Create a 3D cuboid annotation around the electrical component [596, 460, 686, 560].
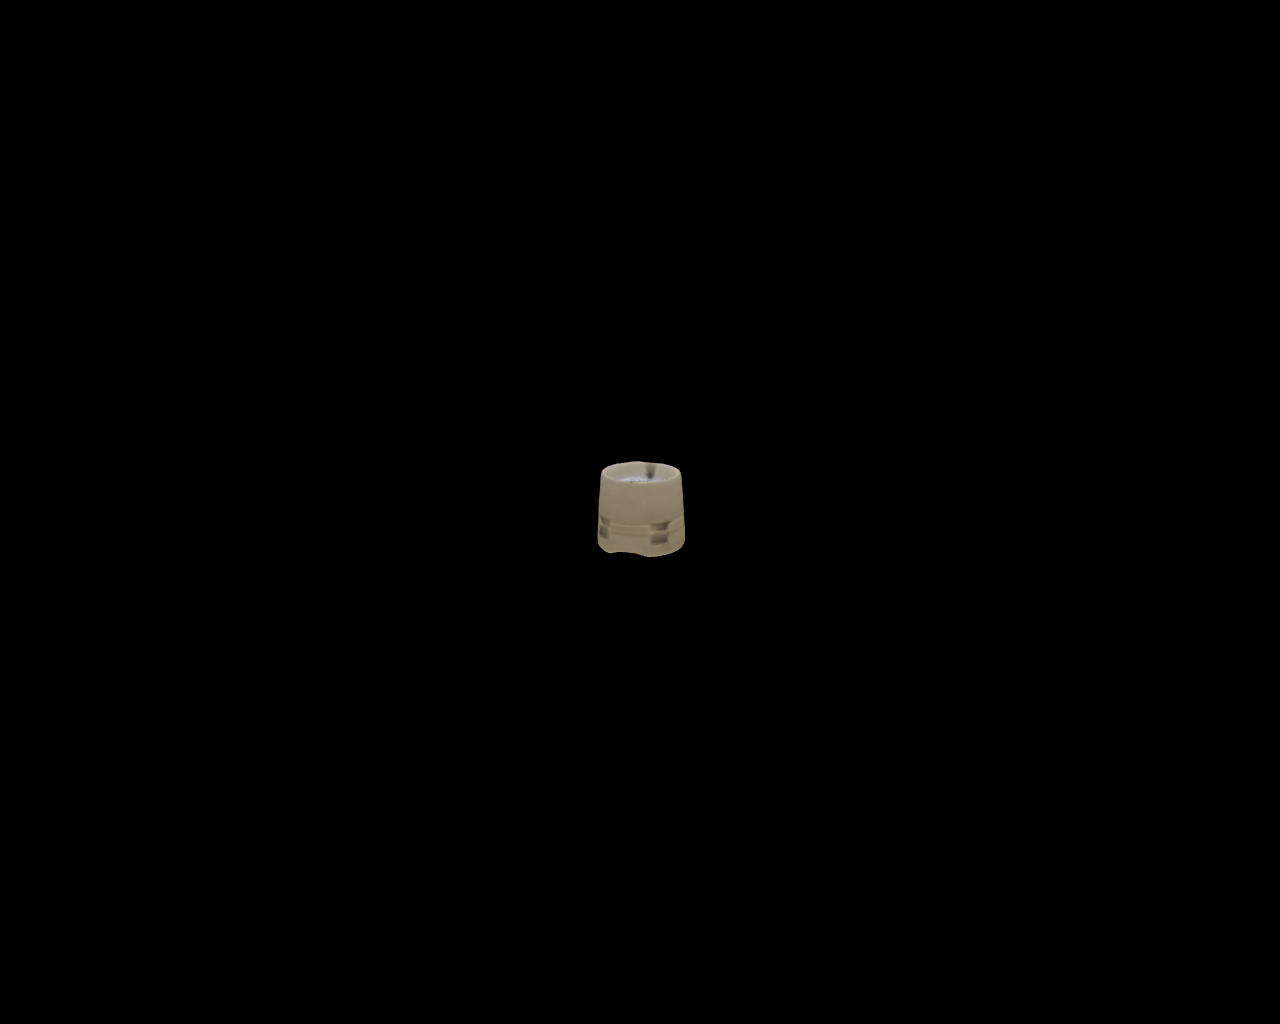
[{"bbox_3d":[0.001,-0.003,0.650,0.055,0.047,0.055,0,18,0],"label":"electrical component"}]
